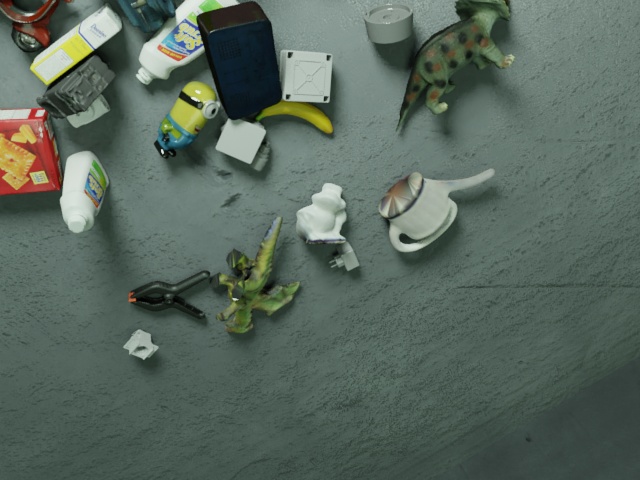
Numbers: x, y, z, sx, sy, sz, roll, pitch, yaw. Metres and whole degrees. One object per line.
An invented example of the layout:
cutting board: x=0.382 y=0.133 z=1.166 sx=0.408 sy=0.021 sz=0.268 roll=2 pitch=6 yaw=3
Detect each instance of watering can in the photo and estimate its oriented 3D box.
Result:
watering can: x=0.309 y=-0.112 z=1.427 sx=0.222 sy=0.106 sz=0.345 roll=33 pitch=106 yaw=-34

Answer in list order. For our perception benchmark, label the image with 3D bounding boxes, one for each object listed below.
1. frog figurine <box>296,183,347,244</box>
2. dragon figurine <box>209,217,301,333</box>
frog figurine: x=0.004 y=-0.069 z=1.362 sx=0.137 sy=0.122 sz=0.160 roll=0 pitch=86 yaw=-11
dragon figurine: x=-0.155 y=0.120 z=1.428 sx=0.406 sy=0.124 sz=0.241 roll=-49 pitch=143 yaw=16
